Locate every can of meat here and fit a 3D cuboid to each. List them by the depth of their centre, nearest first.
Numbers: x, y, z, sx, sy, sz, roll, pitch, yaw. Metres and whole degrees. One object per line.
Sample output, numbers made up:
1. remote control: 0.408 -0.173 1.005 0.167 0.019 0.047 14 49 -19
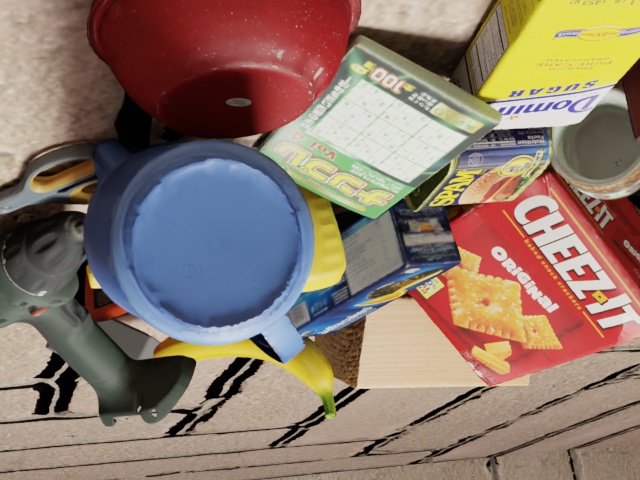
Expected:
1. can of meat: 0.115 -0.063 0.797 0.083 0.057 0.102 -5 161 -16

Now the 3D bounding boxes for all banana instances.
1. banana: -0.065 0.106 1.003 0.198 0.069 0.037 14 156 25

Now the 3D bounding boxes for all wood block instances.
1. wood block: 0.106 0.093 1.061 0.205 0.091 0.090 3 -173 -30

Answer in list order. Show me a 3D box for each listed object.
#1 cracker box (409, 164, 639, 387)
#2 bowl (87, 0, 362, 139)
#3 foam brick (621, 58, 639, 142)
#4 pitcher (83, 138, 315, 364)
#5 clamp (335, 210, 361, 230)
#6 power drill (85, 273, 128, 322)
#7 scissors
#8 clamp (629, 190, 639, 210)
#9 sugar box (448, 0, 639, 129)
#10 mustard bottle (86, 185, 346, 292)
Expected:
1. cracker box: 0.180 0.028 0.921 0.214 0.164 0.072 -30 -168 50
2. bowl: -0.052 -0.102 0.619 0.162 0.055 0.162 -7 161 -3
3. foam brick: 0.230 -0.106 0.684 0.052 0.078 0.051 4 159 -25
4. pitcher: -0.072 0.006 0.665 0.149 0.145 0.243 6 -179 -13
5. clamp: -0.006 0.001 0.965 0.171 0.039 0.120 -5 157 -7
6. power drill: -0.116 0.050 1.031 0.185 0.057 0.187 -21 157 35
7. scissors: -0.221 -0.029 0.824 0.202 0.016 0.096 -23 156 38
8. clamp: 0.300 -0.043 0.956 0.210 0.036 0.164 -7 162 4
9. sugar box: 0.148 -0.122 0.655 0.093 0.048 0.176 -4 160 -10
10. mustard bottle: -0.083 0.007 0.821 0.191 0.096 0.058 -13 162 -13
